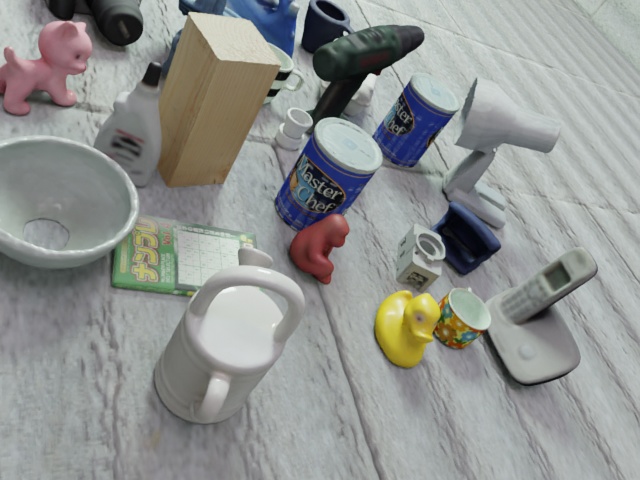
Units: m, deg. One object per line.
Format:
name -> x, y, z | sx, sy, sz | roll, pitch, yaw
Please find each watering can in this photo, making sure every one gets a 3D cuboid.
watering can -> -0.084, 0.081, 0.544 | 0.101, 0.194, 0.172 | 7, 48, -30

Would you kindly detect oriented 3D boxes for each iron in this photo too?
iron -> -0.095, -0.455, 1.089 | 0.119, 0.141, 0.258 | -11, 59, -41

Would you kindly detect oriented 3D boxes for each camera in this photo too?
camera -> -0.332, -0.375, 0.880 | 0.144, 0.100, 0.136 | -4, 54, -37

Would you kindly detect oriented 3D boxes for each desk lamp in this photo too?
desk lamp -> 0.309, -0.161, 1.032 | 0.203, 0.213, 0.118 | 29, 41, -8

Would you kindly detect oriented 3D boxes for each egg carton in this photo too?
egg carton -> 0.056, -0.309, 1.109 | 0.107, 0.069, 0.150 | 27, 41, -11

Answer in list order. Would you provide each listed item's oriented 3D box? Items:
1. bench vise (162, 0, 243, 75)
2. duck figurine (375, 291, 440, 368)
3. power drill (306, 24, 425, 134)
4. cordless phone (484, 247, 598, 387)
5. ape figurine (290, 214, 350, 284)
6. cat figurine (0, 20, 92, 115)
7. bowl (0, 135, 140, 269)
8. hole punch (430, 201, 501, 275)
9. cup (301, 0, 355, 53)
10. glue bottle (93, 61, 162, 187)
bench vise -> -0.160, -0.353, 0.886 | 0.122, 0.219, 0.207 | 11, 46, -26
duck figurine -> 0.122, 0.103, 0.749 | 0.078, 0.086, 0.104 | 17, 44, -20
power drill -> 0.060, -0.270, 0.968 | 0.230, 0.208, 0.075 | -24, 67, -45
cordless phone -> 0.328, 0.108, 0.810 | 0.094, 0.185, 0.147 | 3, 50, -32
ape figurine -> 0.007, 0.003, 0.761 | 0.076, 0.092, 0.078 | 36, 40, 1
cat figurine -> -0.342, -0.231, 0.722 | 0.067, 0.117, 0.128 | 44, 41, 10
bowl -> -0.282, -0.028, 0.604 | 0.168, 0.074, 0.167 | 19, 43, -19
hole punch -> 0.246, -0.015, 0.943 | 0.108, 0.091, 0.101 | 49, 42, 15
cup -> 0.012, -0.421, 1.166 | 0.117, 0.095, 0.092 | 42, 41, 7
glue bottle -> -0.218, -0.140, 0.679 | 0.078, 0.173, 0.037 | 19, 43, -18
